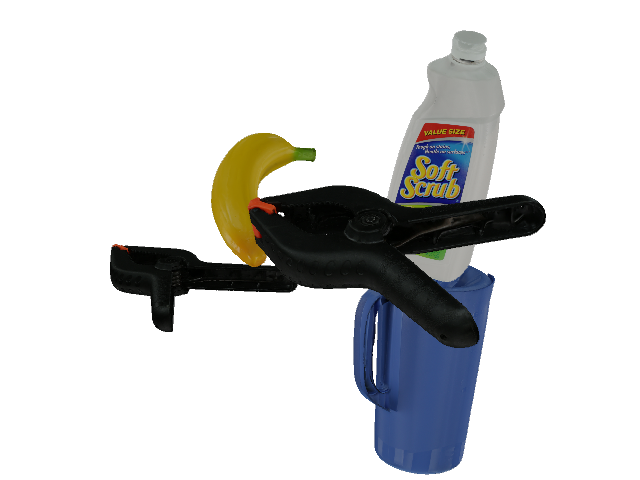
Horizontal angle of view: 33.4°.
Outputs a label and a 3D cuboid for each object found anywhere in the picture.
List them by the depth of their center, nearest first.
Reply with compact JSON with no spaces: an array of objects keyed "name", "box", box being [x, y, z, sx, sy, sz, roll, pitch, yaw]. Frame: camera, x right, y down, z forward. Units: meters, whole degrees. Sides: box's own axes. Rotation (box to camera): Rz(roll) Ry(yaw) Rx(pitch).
[{"name":"clamp","box":[0.032,0.009,0.599,0.172,0.039,0.120,3,32,21]},{"name":"banana","box":[-0.055,-0.045,0.884,0.069,0.037,0.197,12,34,7]},{"name":"bleach bottle","box":[0.116,-0.083,1.025,0.103,0.251,0.068,22,40,21]},{"name":"clamp","box":[-0.150,0.040,1.055,0.210,0.036,0.164,13,21,38]},{"name":"pitcher","box":[0.116,0.147,1.251,0.149,0.243,0.145,7,16,8]}]
